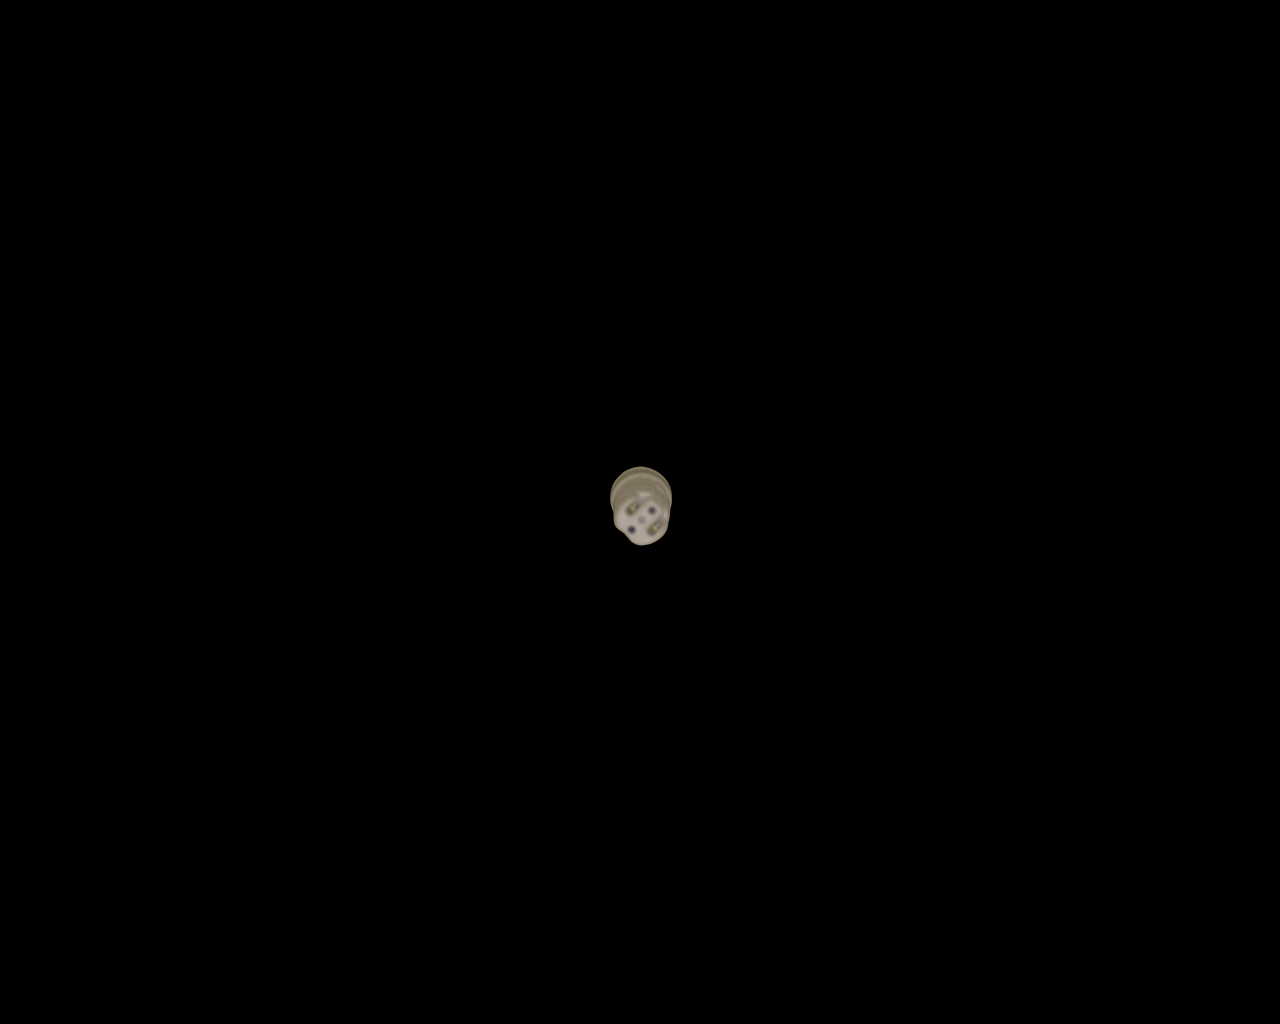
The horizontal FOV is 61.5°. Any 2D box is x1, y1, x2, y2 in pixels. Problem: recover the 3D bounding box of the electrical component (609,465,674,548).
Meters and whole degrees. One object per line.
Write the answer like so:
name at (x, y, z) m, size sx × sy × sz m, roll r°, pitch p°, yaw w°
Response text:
electrical component at (0.001, -0.003, 0.650) m, size 0.040 × 0.040 × 0.046 m, roll 0°, pitch 21°, yaw 0°
